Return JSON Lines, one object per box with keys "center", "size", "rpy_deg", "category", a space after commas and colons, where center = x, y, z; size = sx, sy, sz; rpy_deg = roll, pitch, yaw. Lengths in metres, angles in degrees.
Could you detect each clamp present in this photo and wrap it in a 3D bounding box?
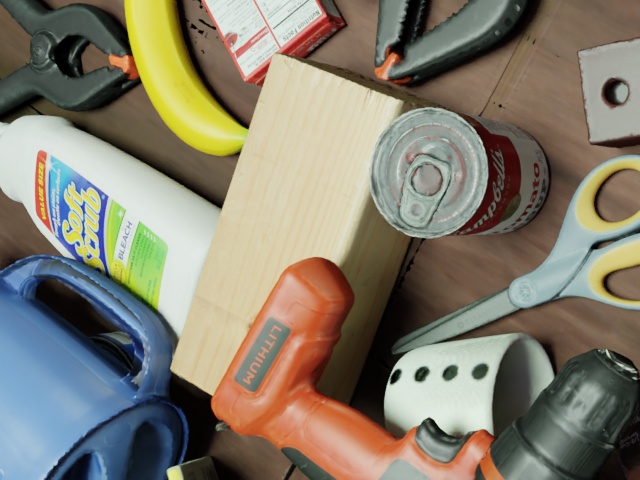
{"center": [-0.202, -0.149, 0.798], "size": [0.172, 0.039, 0.120], "rpy_deg": [2, 98, 26], "category": "clamp"}
{"center": [0.092, -0.186, 0.621], "size": [0.210, 0.036, 0.165], "rpy_deg": [-49, 66, 19], "category": "clamp"}

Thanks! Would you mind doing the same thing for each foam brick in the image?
{"center": [0.183, -0.079, 0.561], "size": [0.078, 0.051, 0.053], "rpy_deg": [-8, 87, 31], "category": "foam brick"}

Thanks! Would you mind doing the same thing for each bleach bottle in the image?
{"center": [-0.156, -0.016, 0.759], "size": [0.251, 0.067, 0.103], "rpy_deg": [30, 119, 31], "category": "bleach bottle"}

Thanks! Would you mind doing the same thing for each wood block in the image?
{"center": [-0.005, 0.001, 0.654], "size": [0.091, 0.090, 0.206], "rpy_deg": [26, 104, 27], "category": "wood block"}

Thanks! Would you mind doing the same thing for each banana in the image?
{"center": [-0.097, -0.131, 0.739], "size": [0.070, 0.037, 0.198], "rpy_deg": [-30, 77, 10], "category": "banana"}

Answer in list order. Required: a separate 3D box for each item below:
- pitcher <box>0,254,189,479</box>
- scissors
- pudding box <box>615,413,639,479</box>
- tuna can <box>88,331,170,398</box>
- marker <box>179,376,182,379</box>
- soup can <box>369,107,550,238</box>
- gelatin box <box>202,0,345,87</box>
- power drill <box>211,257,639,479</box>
{"center": [-0.208, 0.089, 0.720], "size": [0.243, 0.149, 0.145], "rpy_deg": [35, 148, 29], "category": "pitcher"}
{"center": [0.125, 0.009, 0.618], "size": [0.202, 0.016, 0.096], "rpy_deg": [-10, 84, 30], "category": "scissors"}
{"center": [0.212, 0.111, 0.535], "size": [0.114, 0.039, 0.090], "rpy_deg": [-40, 42, 27], "category": "pudding box"}
{"center": [-0.153, 0.110, 0.777], "size": [0.086, 0.033, 0.086], "rpy_deg": [0, 90, 30], "category": "tuna can"}
{"center": [-0.131, 0.054, 0.771], "size": [0.121, 0.020, 0.020], "rpy_deg": [42, 111, 23], "category": "marker"}
{"center": [0.080, -0.036, 0.594], "size": [0.069, 0.102, 0.068], "rpy_deg": [1, 91, 31], "category": "soup can"}
{"center": [-0.034, -0.157, 0.702], "size": [0.073, 0.030, 0.089], "rpy_deg": [-35, 74, 25], "category": "gelatin box"}
{"center": [0.045, 0.091, 0.541], "size": [0.188, 0.057, 0.184], "rpy_deg": [39, 108, 25], "category": "power drill"}
